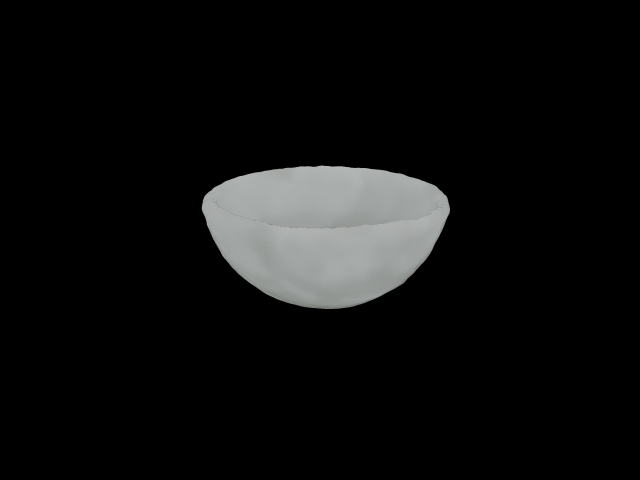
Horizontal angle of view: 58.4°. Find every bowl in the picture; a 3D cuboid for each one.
[{"bbox_3d":[0.004,0.001,0.400,0.167,0.075,0.167,0,20,0],"label":"bowl"}]
